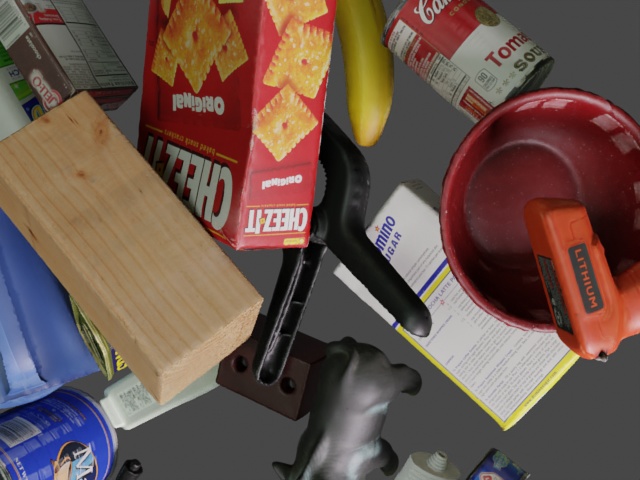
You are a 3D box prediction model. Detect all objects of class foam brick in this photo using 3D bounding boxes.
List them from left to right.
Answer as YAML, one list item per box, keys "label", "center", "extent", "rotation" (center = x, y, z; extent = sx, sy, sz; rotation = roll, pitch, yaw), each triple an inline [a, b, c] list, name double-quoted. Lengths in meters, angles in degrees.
- label: "foam brick"
  center: [-0.034, 0.101, 0.856]
  extent: [0.078, 0.051, 0.053]
  rotation: [21, 108, 20]

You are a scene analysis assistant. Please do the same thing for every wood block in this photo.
- label: "wood block"
  center: [-0.144, 0.006, 0.780]
  extent: [0.206, 0.090, 0.091]
  rotation: [49, 158, 12]

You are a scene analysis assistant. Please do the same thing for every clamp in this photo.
- label: "clamp"
  center: [-0.005, 0.001, 0.795]
  extent: [0.165, 0.036, 0.210]
  rotation: [-30, 62, 35]

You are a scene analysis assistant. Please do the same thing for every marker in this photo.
- label: "marker"
  center: [-0.195, 0.245, 0.978]
  extent: [0.020, 0.020, 0.121]
  rotation: [40, 113, 14]

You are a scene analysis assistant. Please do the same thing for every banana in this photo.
- label: "banana"
  center: [0.017, -0.169, 0.792]
  extent: [0.070, 0.037, 0.198]
  rotation: [-28, 85, 46]

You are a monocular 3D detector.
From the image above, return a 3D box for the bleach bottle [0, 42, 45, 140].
- label: "bleach bottle"
  center: [-0.221, -0.081, 0.895]
  extent: [0.068, 0.102, 0.251]
  rotation: [-34, 91, 34]

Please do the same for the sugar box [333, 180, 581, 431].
- label: "sugar box"
  center: [0.104, 0.045, 0.784]
  extent: [0.176, 0.048, 0.093]
  rotation: [44, 114, 16]

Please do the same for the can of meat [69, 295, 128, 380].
- label: "can of meat"
  center: [-0.150, 0.060, 0.862]
  extent: [0.057, 0.083, 0.102]
  rotation: [56, 161, 16]

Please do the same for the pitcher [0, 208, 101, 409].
- label: "pitcher"
  center: [-0.282, 0.022, 0.912]
  extent: [0.149, 0.144, 0.243]
  rotation: [-19, 88, 30]

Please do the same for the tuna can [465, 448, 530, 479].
- label: "tuna can"
  center: [0.115, 0.195, 0.784]
  extent: [0.034, 0.086, 0.086]
  rotation: [38, 113, 16]

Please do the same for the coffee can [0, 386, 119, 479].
- label: "coffee can"
  center: [-0.258, 0.197, 0.931]
  extent: [0.103, 0.140, 0.103]
  rotation: [5, 102, 24]

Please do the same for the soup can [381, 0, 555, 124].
- label: "soup can"
  center: [0.101, -0.130, 0.738]
  extent: [0.102, 0.068, 0.069]
  rotation: [42, 114, 12]

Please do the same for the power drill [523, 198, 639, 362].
- label: "power drill"
  center: [0.228, -0.014, 0.666]
  extent: [0.187, 0.057, 0.184]
  rotation: [-16, 92, -1]

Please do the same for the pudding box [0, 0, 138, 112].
- label: "pudding box"
  center: [-0.211, -0.157, 0.870]
  extent: [0.039, 0.089, 0.113]
  rotation: [-34, 84, 25]

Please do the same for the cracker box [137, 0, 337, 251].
- label: "cracker box"
  center: [-0.068, -0.116, 0.784]
  extent: [0.164, 0.071, 0.214]
  rotation: [25, 112, 50]

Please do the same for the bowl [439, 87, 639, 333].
- label: "bowl"
  center: [0.148, -0.021, 0.720]
  extent: [0.162, 0.055, 0.162]
  rotation: [-1, 97, -13]
